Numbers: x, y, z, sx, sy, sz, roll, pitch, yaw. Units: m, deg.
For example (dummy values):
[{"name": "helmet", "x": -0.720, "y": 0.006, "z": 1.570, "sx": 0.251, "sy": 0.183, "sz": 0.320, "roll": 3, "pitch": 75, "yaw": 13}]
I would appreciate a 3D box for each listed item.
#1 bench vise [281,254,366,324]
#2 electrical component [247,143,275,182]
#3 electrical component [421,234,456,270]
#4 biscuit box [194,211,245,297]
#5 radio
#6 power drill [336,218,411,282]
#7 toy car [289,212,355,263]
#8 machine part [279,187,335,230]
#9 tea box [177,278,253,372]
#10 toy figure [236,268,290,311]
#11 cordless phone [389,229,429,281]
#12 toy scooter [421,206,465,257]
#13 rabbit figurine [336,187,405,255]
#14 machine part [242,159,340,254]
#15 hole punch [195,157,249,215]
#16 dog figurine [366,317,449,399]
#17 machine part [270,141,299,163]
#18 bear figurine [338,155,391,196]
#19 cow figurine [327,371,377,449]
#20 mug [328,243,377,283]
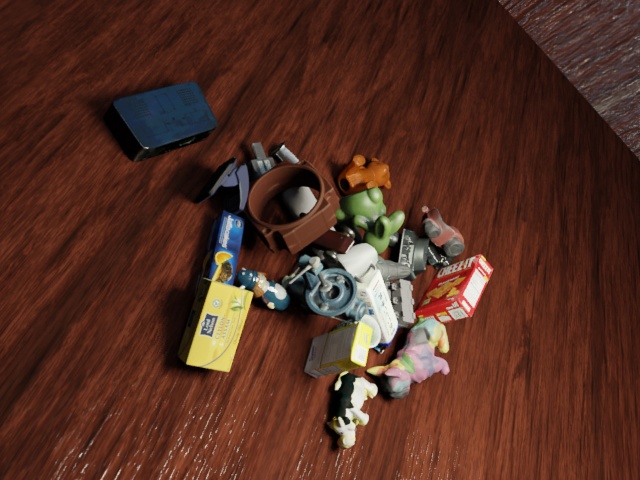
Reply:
[{"name": "bench vise", "x": -0.006, "y": 0.098, "z": 1.212, "sx": 0.224, "sy": 0.240, "sz": 0.129, "roll": 32, "pitch": 71, "yaw": 31}, {"name": "electrical component", "x": -0.154, "y": -0.183, "z": 1.359, "sx": 0.075, "sy": 0.048, "sz": 0.119, "roll": -18, "pitch": 81, "yaw": -43}, {"name": "electrical component", "x": 0.369, "y": 0.024, "z": 1.674, "sx": 0.115, "sy": 0.058, "sz": 0.134, "roll": 54, "pitch": 47, "yaw": -2}, {"name": "biscuit box", "x": -0.220, "y": 0.038, "z": 1.194, "sx": 0.062, "sy": 0.059, "sz": 0.203, "roll": 24, "pitch": 56, "yaw": -29}, {"name": "radio", "x": -0.355, "y": -0.272, "z": 1.226, "sx": 0.229, "sy": 0.073, "sz": 0.131, "roll": -32, "pitch": 92, "yaw": -41}, {"name": "power drill", "x": 0.124, "y": 0.021, "z": 1.455, "sx": 0.232, "sy": 0.086, "sz": 0.207, "roll": -9, "pitch": 79, "yaw": -28}, {"name": "toy car", "x": -0.003, "y": -0.004, "z": 1.275, "sx": 0.089, "sy": 0.202, "sz": 0.053, "roll": -53, "pitch": 139, "yaw": -22}, {"name": "machine part", "x": -0.029, "y": -0.064, "z": 1.382, "sx": 0.079, "sy": 0.079, "sz": 0.243, "roll": -33, "pitch": 91, "yaw": -43}, {"name": "tea box", "x": -0.213, "y": 0.171, "z": 1.090, "sx": 0.098, "sy": 0.068, "sz": 0.169, "roll": 18, "pitch": 85, "yaw": -31}, {"name": "toy figure", "x": -0.127, "y": 0.108, "z": 1.214, "sx": 0.154, "sy": 0.058, "sz": 0.064, "roll": 43, "pitch": 9, "yaw": -42}, {"name": "cordless phone", "x": 0.214, "y": 0.025, "z": 1.549, "sx": 0.184, "sy": 0.088, "sz": 0.146, "roll": 24, "pitch": 58, "yaw": -15}, {"name": "toy scooter", "x": 0.355, "y": -0.035, "z": 1.600, "sx": 0.183, "sy": 0.075, "sz": 0.135, "roll": 32, "pitch": 28, "yaw": -36}, {"name": "rabbit figurine", "x": 0.140, "y": -0.047, "z": 1.371, "sx": 0.121, "sy": 0.159, "sz": 0.170, "roll": -24, "pitch": 98, "yaw": -39}, {"name": "machine part", "x": -0.072, "y": -0.083, "z": 1.257, "sx": 0.201, "sy": 0.087, "sz": 0.202, "roll": -35, "pitch": 56, "yaw": -8}, {"name": "hole punch", "x": -0.211, "y": -0.118, "z": 1.233, "sx": 0.092, "sy": 0.142, "sz": 0.116, "roll": 35, "pitch": 66, "yaw": -19}, {"name": "dog figurine", "x": 0.226, "y": 0.303, "z": 1.387, "sx": 0.219, "sy": 0.109, "sz": 0.191, "roll": -1, "pitch": 87, "yaw": -35}, {"name": "machine part", "x": -0.074, "y": -0.195, "z": 1.435, "sx": 0.139, "sy": 0.039, "sz": 0.084, "roll": 51, "pitch": 48, "yaw": -9}, {"name": "bear figurine", "x": 0.149, "y": -0.187, "z": 1.553, "sx": 0.196, "sy": 0.132, "sz": 0.120, "roll": -21, "pitch": 86, "yaw": -36}, {"name": "cow figurine", "x": 0.063, "y": 0.391, "z": 1.247, "sx": 0.098, "sy": 0.068, "sz": 0.167, "roll": 38, "pitch": 47, "yaw": -11}, {"name": "mug", "x": 0.092, "y": 0.056, "z": 1.277, "sx": 0.107, "sy": 0.110, "sz": 0.080, "roll": -33, "pitch": 127, "yaw": -27}]
